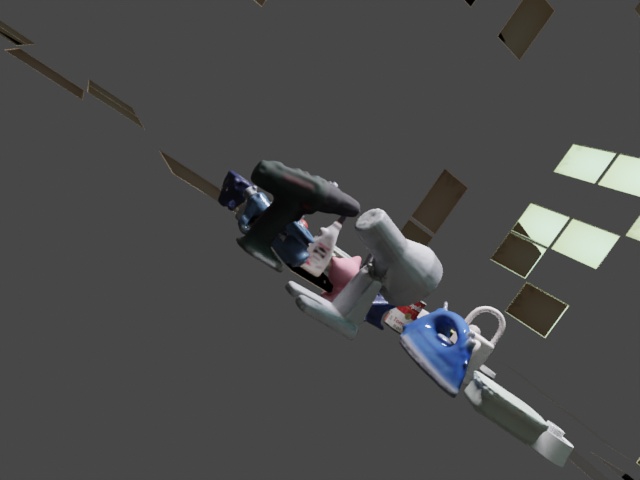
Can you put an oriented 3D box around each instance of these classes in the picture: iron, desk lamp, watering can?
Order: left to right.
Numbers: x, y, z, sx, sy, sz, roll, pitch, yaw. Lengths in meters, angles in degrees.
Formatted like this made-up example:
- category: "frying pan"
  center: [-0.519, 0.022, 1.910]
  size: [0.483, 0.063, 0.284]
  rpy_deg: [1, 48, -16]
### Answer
- category: "desk lamp"
  center: [0.086, 0.064, 0.998]
  size: [0.204, 0.213, 0.117]
  rpy_deg: [33, 4, -31]
- category: "iron"
  center: [0.272, 0.223, 1.219]
  size: [0.119, 0.141, 0.258]
  rpy_deg: [34, 4, -16]
- category: "watering can"
  center: [0.375, 0.249, 1.415]
  size: [0.101, 0.194, 0.172]
  rpy_deg: [34, 3, -13]

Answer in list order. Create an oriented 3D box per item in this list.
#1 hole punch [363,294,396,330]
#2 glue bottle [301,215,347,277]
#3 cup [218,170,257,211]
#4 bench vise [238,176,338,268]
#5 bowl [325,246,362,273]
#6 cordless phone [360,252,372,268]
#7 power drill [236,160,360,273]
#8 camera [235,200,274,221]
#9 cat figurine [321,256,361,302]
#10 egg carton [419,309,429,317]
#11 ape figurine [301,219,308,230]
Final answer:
- category: "hole punch"
  center: [0.115, 0.138, 1.300]
  size: [0.101, 0.091, 0.108]
  rpy_deg: [32, 4, -37]
- category: "glue bottle"
  center: [0.013, 0.005, 1.449]
  size: [0.078, 0.173, 0.037]
  rpy_deg: [34, 3, -19]
- category: "cup"
  center: [-0.235, -0.129, 1.554]
  size: [0.091, 0.095, 0.118]
  rpy_deg: [35, 3, 1]
- category: "bench vise"
  center: [-0.073, -0.074, 1.316]
  size: [0.208, 0.219, 0.121]
  rpy_deg: [34, 3, -12]
- category: "bowl"
  center: [0.054, 0.072, 1.753]
  size: [0.167, 0.074, 0.167]
  rpy_deg: [35, 3, -2]
- category: "cordless phone"
  center: [0.159, 0.090, 1.583]
  size: [0.093, 0.185, 0.148]
  rpy_deg: [38, 4, 42]
- category: "power drill"
  center: [-0.059, -0.046, 1.153]
  size: [0.230, 0.208, 0.075]
  rpy_deg: [34, 3, -20]
- category: "camera"
  center: [-0.122, -0.048, 1.487]
  size: [0.144, 0.101, 0.136]
  rpy_deg: [32, 4, -38]
- category: "cat figurine"
  center: [0.061, 0.091, 1.188]
  size: [0.128, 0.117, 0.067]
  rpy_deg: [35, 3, -6]
- category: "egg carton"
  center: [0.338, 0.272, 1.782]
  size: [0.108, 0.069, 0.149]
  rpy_deg: [32, 4, -38]
- category: "ape figurine"
  center: [-0.069, -0.017, 1.644]
  size: [0.076, 0.092, 0.078]
  rpy_deg: [35, 3, 9]
